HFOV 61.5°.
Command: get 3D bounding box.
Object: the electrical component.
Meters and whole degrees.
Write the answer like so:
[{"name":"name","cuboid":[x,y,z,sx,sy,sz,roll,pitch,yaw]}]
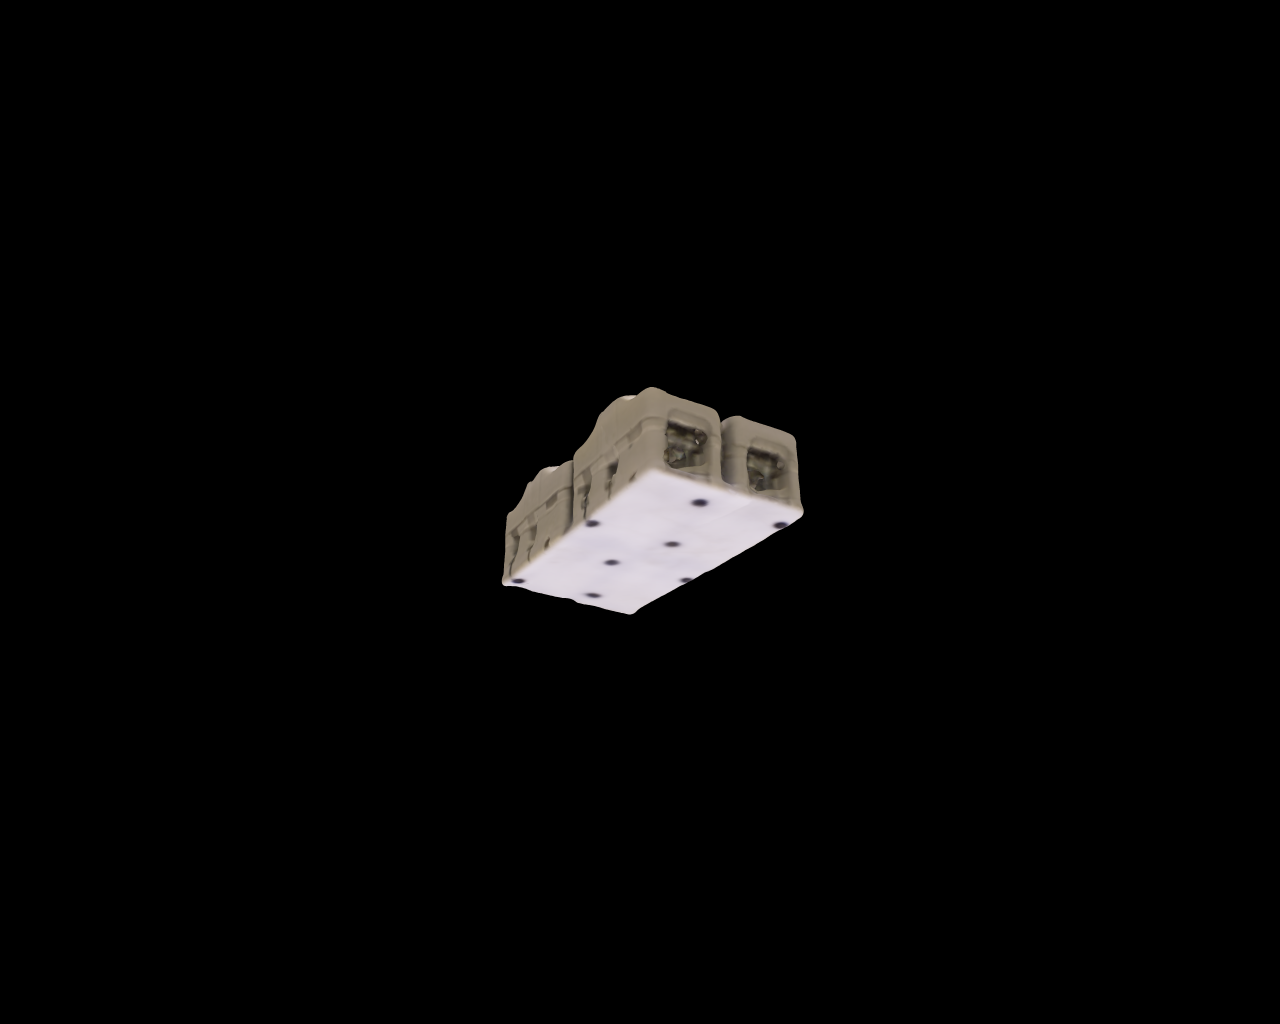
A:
[{"name":"electrical component","cuboid":[0.001,-0.003,0.650,0.105,0.060,0.186,15,-30,-28]}]
